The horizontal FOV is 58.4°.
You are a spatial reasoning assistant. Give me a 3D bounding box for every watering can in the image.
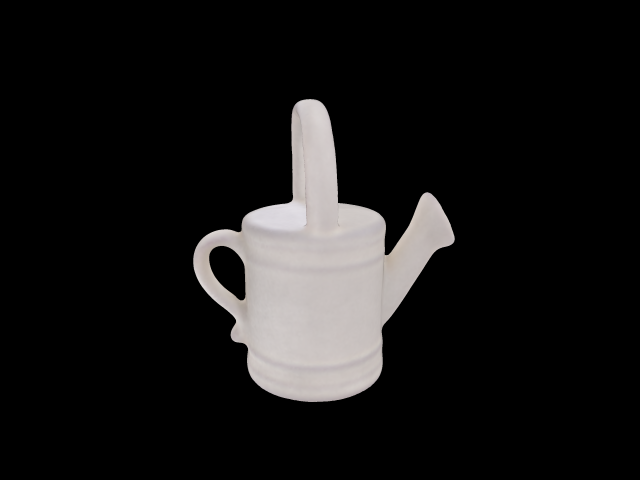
[{"bbox_3d":[0.003,0.001,0.402,0.173,0.194,0.100,-8,18,-27],"label":"watering can"}]
